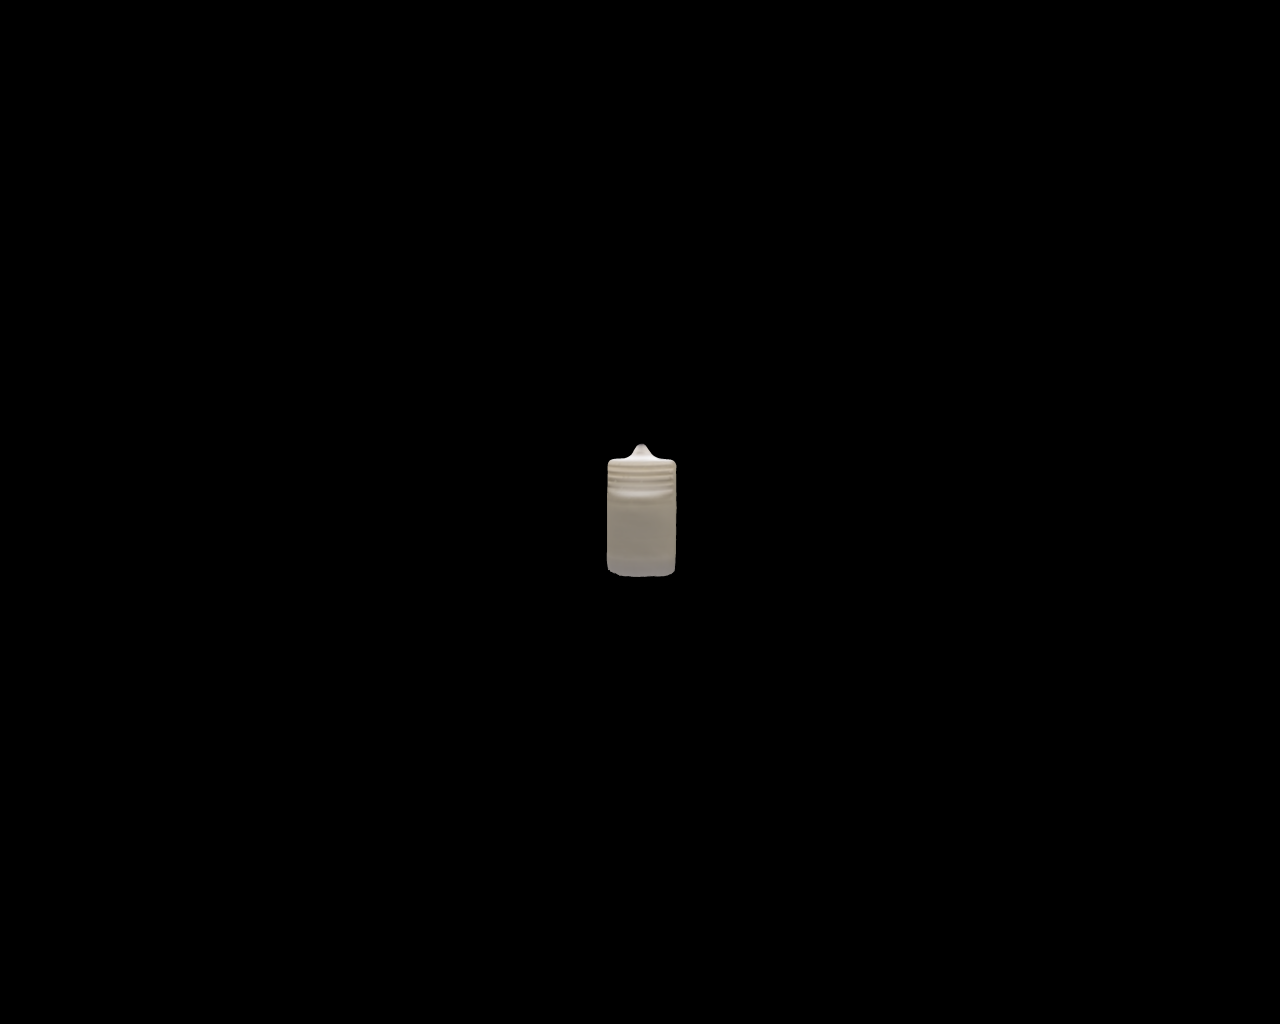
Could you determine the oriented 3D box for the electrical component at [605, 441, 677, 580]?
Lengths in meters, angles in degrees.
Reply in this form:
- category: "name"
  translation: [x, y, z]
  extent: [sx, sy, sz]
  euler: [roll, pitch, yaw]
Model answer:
- category: "electrical component"
  translation: [0.001, -0.003, 0.650]
  extent: [0.043, 0.080, 0.043]
  euler: [0, 7, 0]
